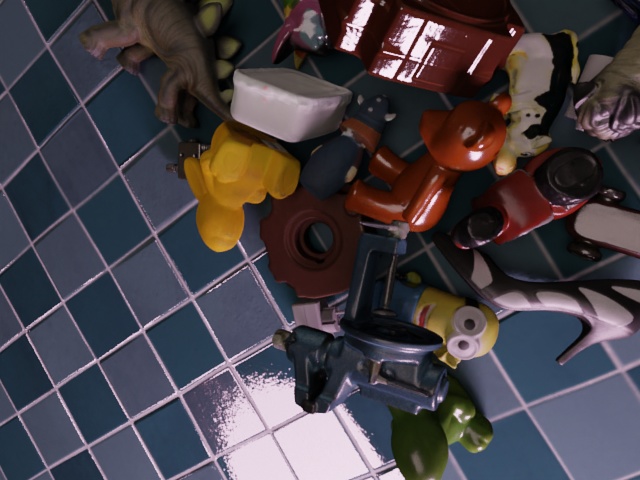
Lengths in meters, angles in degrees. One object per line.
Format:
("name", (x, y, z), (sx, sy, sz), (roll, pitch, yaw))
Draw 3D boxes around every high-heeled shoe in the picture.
("high-heeled shoe", (0.269, 0.036, 0.657), (0.249, 0.086, 0.145), (44, 94, 15))

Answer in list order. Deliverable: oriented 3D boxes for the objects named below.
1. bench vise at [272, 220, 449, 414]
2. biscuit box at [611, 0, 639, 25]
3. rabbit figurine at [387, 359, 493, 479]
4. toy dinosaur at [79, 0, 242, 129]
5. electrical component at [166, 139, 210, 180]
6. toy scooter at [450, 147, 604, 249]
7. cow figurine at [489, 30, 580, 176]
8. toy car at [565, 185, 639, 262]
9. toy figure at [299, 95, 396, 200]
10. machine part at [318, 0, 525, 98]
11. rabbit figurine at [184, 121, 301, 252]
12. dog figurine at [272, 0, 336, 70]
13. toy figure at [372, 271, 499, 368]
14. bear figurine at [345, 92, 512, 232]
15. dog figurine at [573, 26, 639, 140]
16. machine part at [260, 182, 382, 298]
("bench vise", (0.052, 0.091, 0.639), (0.224, 0.129, 0.240), (13, 95, 36))
("biscuit box", (0.402, -0.323, 0.555), (0.202, 0.063, 0.059), (-44, 82, 21))
("rabbit figurine", (0.139, 0.227, 0.675), (0.121, 0.170, 0.159), (-19, 91, 22))
("toy dinosaur", (-0.243, -0.328, 0.787), (0.471, 0.105, 0.198), (45, 103, 0))
("electrical component", (-0.199, -0.125, 0.836), (0.094, 0.021, 0.063), (5, 99, 21))
("toy scooter", (0.235, -0.041, 0.637), (0.184, 0.135, 0.075), (-30, 81, 3))
("cow figurine", (0.251, -0.160, 0.637), (0.098, 0.068, 0.167), (3, 99, 15))
("toy car", (0.388, 0.001, 0.611), (0.202, 0.053, 0.089), (19, 93, 22))
("toy figure", (0.037, -0.122, 0.693), (0.064, 0.058, 0.154), (41, 84, -5))
("machine part", (0.106, -0.258, 0.584), (0.087, 0.201, 0.201), (120, 148, -45))
("rabbit figurine", (-0.131, -0.072, 0.742), (0.163, 0.122, 0.173), (39, 116, 43))
("dog figurine", (-0.034, -0.340, 0.700), (0.192, 0.108, 0.219), (23, 108, 16))
("toy figure", (0.142, 0.094, 0.706), (0.180, 0.089, 0.082), (17, 122, 28))
("bear figurine", (0.127, -0.098, 0.632), (0.132, 0.120, 0.195), (29, 144, 6))
("dog figurine", (0.374, -0.185, 0.560), (0.190, 0.172, 0.121), (-50, 46, 41))
("machine part", (-0.002, -0.002, 0.760), (0.180, 0.056, 0.179), (4, 100, 22))
